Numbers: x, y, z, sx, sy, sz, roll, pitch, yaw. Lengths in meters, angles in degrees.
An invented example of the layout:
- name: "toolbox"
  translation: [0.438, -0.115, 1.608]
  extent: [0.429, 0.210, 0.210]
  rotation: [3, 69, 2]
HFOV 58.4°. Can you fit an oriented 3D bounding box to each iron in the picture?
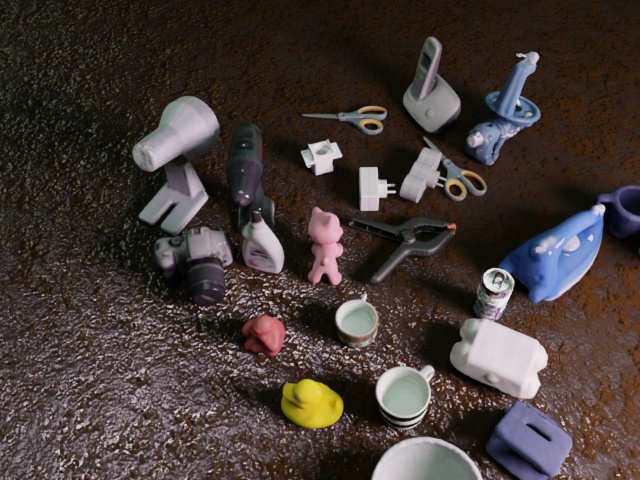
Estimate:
- name: "iron"
  translation: [0.458, -0.001, 1.061]
  extent: [0.259, 0.141, 0.118]
  rotation: [-33, 60, -20]

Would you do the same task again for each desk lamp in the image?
- name: "desk lamp"
  translation: [-0.289, -0.154, 1.151]
  extent: [0.117, 0.214, 0.203]
  rotation: [21, 58, 17]

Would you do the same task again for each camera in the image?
- name: "camera"
  translation: [-0.234, 0.051, 1.073]
  extent: [0.143, 0.101, 0.136]
  rotation: [-11, 55, -6]

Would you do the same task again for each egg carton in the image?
- name: "egg carton"
  translation: [0.301, 0.200, 0.968]
  extent: [0.150, 0.069, 0.107]
  rotation: [22, 58, 16]

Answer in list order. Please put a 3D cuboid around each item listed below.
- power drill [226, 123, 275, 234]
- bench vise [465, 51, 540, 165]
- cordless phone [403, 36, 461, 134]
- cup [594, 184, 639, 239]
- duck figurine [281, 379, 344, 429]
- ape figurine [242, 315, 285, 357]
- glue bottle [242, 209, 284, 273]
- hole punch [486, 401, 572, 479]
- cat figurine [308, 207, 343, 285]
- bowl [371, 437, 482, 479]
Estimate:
- name: "power drill"
  translation: [-0.136, -0.104, 1.113]
  extent: [0.075, 0.208, 0.229]
  rotation: [-5, 54, -1]
- name: "bench vise"
  translation: [0.399, -0.272, 1.208]
  extent: [0.121, 0.220, 0.208]
  rotation: [23, 58, 18]
- name: "cordless phone"
  translation: [0.258, -0.347, 1.288]
  extent: [0.094, 0.185, 0.147]
  rotation: [-25, 57, -15]
- name: "cup"
  translation: [0.587, -0.049, 1.119]
  extent: [0.117, 0.095, 0.092]
  rotation: [12, 56, 10]
- name: "duck figurine"
  translation: [-0.014, 0.257, 0.927]
  extent: [0.104, 0.086, 0.077]
  rotation: [9, 55, 9]
- name: "ape figurine"
  translation: [-0.097, 0.160, 0.996]
  extent: [0.076, 0.092, 0.077]
  rotation: [-29, 58, -17]
- name: "glue bottle"
  translation: [-0.111, -0.001, 1.061]
  extent: [0.078, 0.173, 0.037]
  rotation: [9, 55, 9]
- name: "hole punch"
  translation: [0.322, 0.305, 0.878]
  extent: [0.108, 0.091, 0.101]
  rotation: [35, 63, 24]
- name: "cat figurine"
  translation: [0.010, 0.004, 1.087]
  extent: [0.067, 0.118, 0.128]
  rotation: [0, 54, 3]
- name: "bowl"
  translation: [0.154, 0.382, 0.839]
  extent: [0.167, 0.075, 0.167]
  rotation: [-1, 54, 1]
